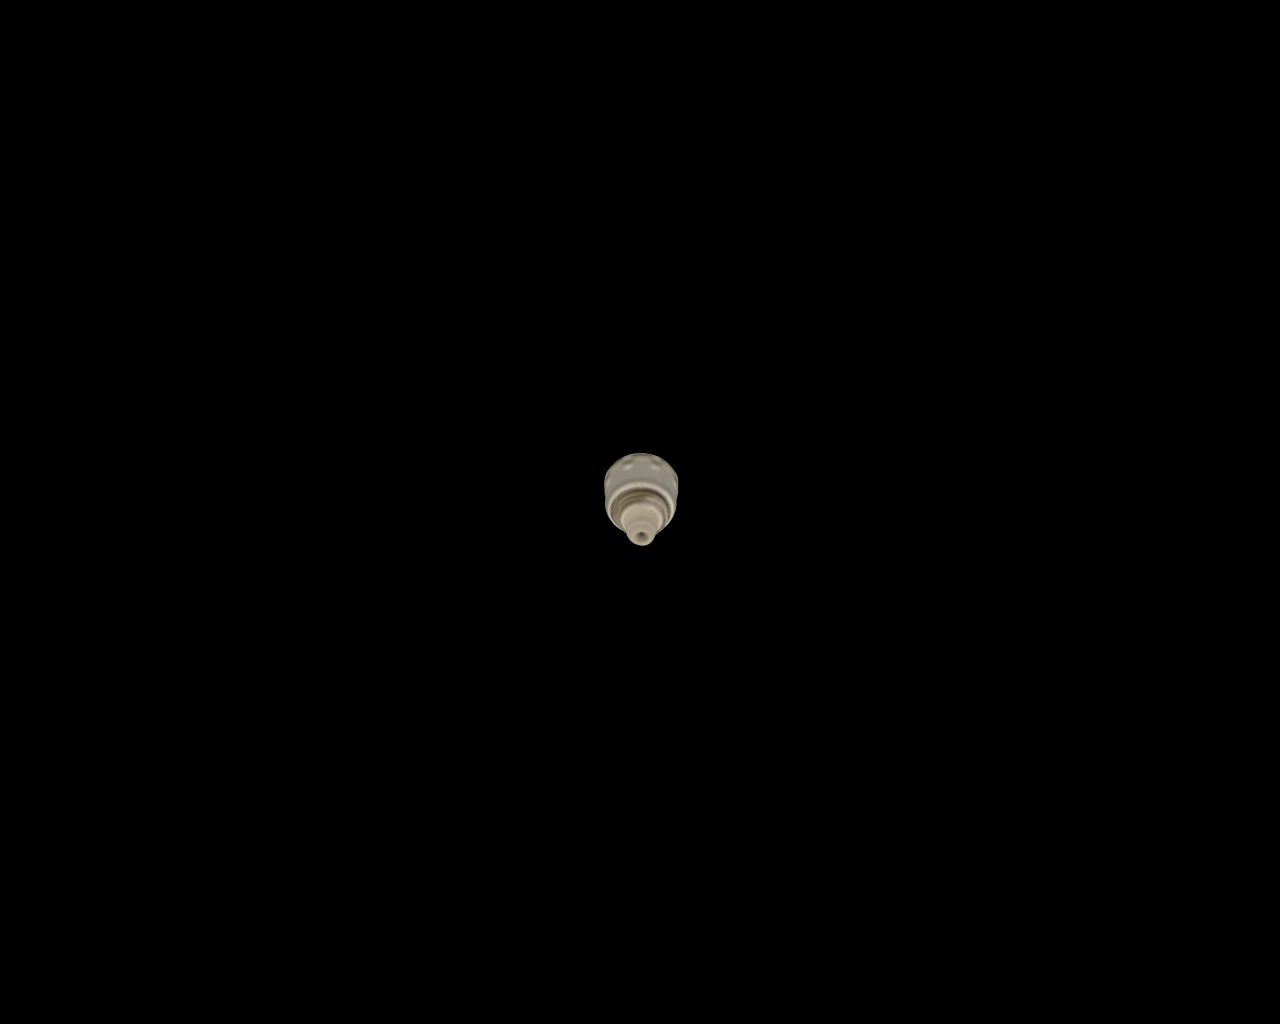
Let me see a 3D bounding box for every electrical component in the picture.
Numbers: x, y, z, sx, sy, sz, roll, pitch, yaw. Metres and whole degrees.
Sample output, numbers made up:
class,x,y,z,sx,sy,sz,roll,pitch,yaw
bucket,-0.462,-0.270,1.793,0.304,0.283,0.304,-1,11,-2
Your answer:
class,x,y,z,sx,sy,sz,roll,pitch,yaw
electrical component,0.001,-0.003,0.650,0.048,0.048,0.062,0,36,0
